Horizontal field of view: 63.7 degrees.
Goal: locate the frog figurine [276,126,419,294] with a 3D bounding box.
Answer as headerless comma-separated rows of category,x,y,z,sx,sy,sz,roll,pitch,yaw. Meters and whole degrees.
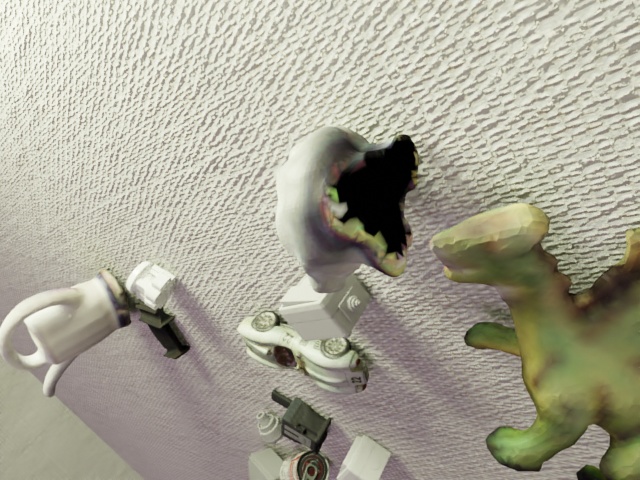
frog figurine,0.001,-0.023,0.456,0.158,0.123,0.138,-15,85,57

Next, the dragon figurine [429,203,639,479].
dragon figurine,0.258,0.100,0.381,0.410,0.125,0.237,26,134,2

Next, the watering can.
watering can,-0.472,0.180,0.984,0.105,0.227,0.339,47,148,20
